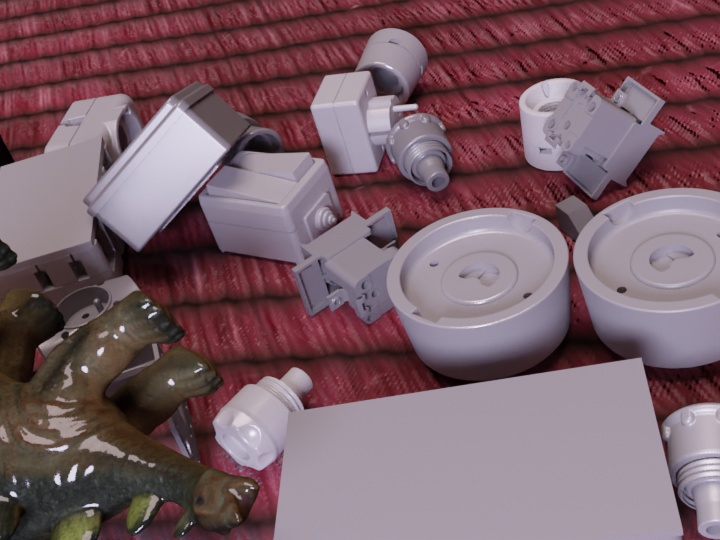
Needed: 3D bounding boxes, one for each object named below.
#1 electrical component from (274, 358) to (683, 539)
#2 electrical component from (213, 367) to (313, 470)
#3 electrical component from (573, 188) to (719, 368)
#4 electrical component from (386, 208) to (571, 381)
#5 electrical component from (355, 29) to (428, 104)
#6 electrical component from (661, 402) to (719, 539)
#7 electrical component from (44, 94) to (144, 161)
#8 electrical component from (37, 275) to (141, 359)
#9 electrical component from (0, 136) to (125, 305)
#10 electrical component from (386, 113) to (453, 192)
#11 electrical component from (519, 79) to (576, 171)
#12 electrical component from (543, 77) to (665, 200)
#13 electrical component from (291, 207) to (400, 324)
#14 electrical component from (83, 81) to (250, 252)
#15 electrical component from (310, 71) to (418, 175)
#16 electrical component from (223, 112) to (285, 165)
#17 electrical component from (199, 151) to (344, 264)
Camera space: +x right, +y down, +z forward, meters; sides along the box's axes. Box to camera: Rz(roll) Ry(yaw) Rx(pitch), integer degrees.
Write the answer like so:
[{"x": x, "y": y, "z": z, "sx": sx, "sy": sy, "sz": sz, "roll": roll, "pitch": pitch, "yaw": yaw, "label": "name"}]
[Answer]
[{"x": 0.057, "y": 0.116, "z": 0.535, "sx": 0.186, "sy": 0.060, "sz": 0.105, "roll": -10, "pitch": 38, "yaw": 11, "label": "electrical component"}, {"x": -0.053, "y": 0.084, "z": 0.635, "sx": 0.043, "sy": 0.043, "sz": 0.062, "roll": 17, "pitch": 48, "yaw": 37, "label": "electrical component"}, {"x": 0.181, "y": 0.009, "z": 0.617, "sx": 0.108, "sy": 0.060, "sz": 0.108, "roll": -11, "pitch": 38, "yaw": 9, "label": "electrical component"}, {"x": 0.075, "y": 0.019, "z": 0.648, "sx": 0.108, "sy": 0.060, "sz": 0.108, "roll": -11, "pitch": 38, "yaw": 9, "label": "electrical component"}, {"x": 0.024, "y": -0.167, "z": 0.907, "sx": 0.055, "sy": 0.055, "sz": 0.047, "roll": 2, "pitch": 46, "yaw": 25, "label": "electrical component"}, {"x": 0.172, "y": 0.099, "z": 0.524, "sx": 0.048, "sy": 0.048, "sz": 0.062, "roll": -4, "pitch": 46, "yaw": 18, "label": "electrical component"}, {"x": -0.225, "y": -0.109, "z": 0.936, "sx": 0.059, "sy": 0.053, "sz": 0.095, "roll": -7, "pitch": 39, "yaw": 15, "label": "electrical component"}, {"x": -0.173, "y": 0.048, "z": 0.727, "sx": 0.077, "sy": 0.044, "sz": 0.079, "roll": -33, "pitch": 40, "yaw": -18, "label": "electrical component"}, {"x": -0.233, "y": -0.029, "z": 0.834, "sx": 0.089, "sy": 0.061, "sz": 0.150, "roll": -16, "pitch": 37, "yaw": 3, "label": "electrical component"}, {"x": 0.049, "y": -0.083, "z": 0.800, "sx": 0.048, "sy": 0.048, "sz": 0.062, "roll": -20, "pitch": 44, "yaw": -2, "label": "electrical component"}, {"x": 0.145, "y": -0.107, "z": 0.787, "sx": 0.055, "sy": 0.047, "sz": 0.055, "roll": -11, "pitch": 38, "yaw": 9, "label": "electrical component"}, {"x": 0.165, "y": -0.095, "z": 0.739, "sx": 0.081, "sy": 0.064, "sz": 0.042, "roll": -58, "pitch": 35, "yaw": 17, "label": "electrical component"}, {"x": 0.000, "y": 0.000, "z": 0.719, "sx": 0.081, "sy": 0.042, "sz": 0.064, "roll": -35, "pitch": 44, "yaw": -19, "label": "electrical component"}, {"x": -0.141, "y": -0.080, "z": 0.803, "sx": 0.108, "sy": 0.056, "sz": 0.108, "roll": -46, "pitch": 9, "yaw": 13, "label": "electrical component"}, {"x": 0.011, "y": -0.116, "z": 0.837, "sx": 0.077, "sy": 0.065, "sz": 0.047, "roll": -3, "pitch": 40, "yaw": 19, "label": "electrical component"}, {"x": -0.095, "y": -0.102, "z": 0.882, "sx": 0.045, "sy": 0.045, "sz": 0.055, "roll": -34, "pitch": 40, "yaw": -20, "label": "electrical component"}, {"x": -0.060, "y": -0.049, "z": 0.788, "sx": 0.096, "sy": 0.061, "sz": 0.061, "roll": 9, "pitch": 45, "yaw": 31, "label": "electrical component"}]
